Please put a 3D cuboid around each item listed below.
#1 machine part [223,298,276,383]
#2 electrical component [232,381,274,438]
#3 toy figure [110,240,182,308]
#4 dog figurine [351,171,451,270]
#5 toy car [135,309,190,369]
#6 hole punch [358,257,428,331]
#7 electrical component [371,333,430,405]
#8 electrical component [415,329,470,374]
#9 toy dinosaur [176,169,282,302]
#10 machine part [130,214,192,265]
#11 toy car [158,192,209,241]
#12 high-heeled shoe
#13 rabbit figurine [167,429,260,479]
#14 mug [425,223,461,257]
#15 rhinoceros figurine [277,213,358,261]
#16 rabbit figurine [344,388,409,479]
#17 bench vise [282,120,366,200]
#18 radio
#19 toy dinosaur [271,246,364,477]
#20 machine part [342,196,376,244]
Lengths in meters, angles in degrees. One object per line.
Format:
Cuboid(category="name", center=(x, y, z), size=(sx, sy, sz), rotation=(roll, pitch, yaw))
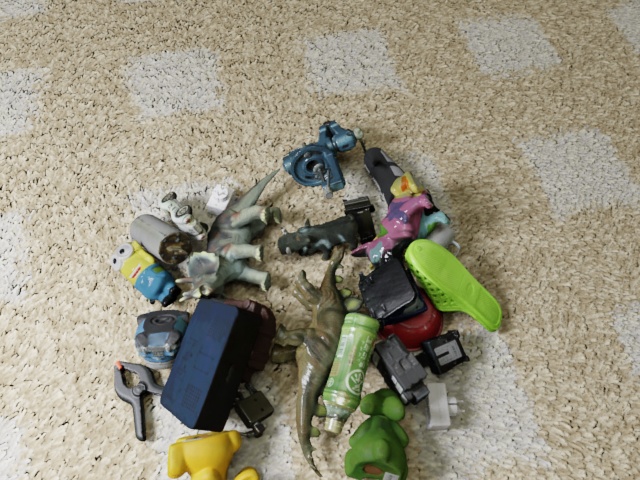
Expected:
Cuboid(category="machine part", center=(-0.171, 0.201, 1.091), size=(0.179, 0.056, 0.179), rotation=(-20, 57, 32))
Cuboid(category="electrical component", center=(-0.141, 0.341, 1.071), size=(0.102, 0.045, 0.078), rotation=(44, 40, 19))
Cuboid(category="toy figure", center=(-0.389, 0.077, 1.198), size=(0.180, 0.089, 0.082), rotation=(37, 70, 10))
Cuboid(category="dog figurine", center=(0.168, -0.029, 1.223), size=(0.219, 0.108, 0.192), rotation=(-39, 41, 15))
Cuboid(category="toy car", center=(-0.321, 0.211, 1.103), size=(0.109, 0.102, 0.162), rotation=(-4, 19, -11))
Cuboid(category="hole punch", center=(0.154, 0.115, 1.130), size=(0.116, 0.092, 0.142), rotation=(-33, 57, 19))
Cuboid(category="electrical component", center=(0.162, 0.265, 1.079), size=(0.058, 0.114, 0.134), rotation=(-31, 68, -13))
Cuboid(category="electrical component", center=(0.243, 0.240, 1.123), size=(0.119, 0.048, 0.075), rotation=(-16, 83, -14))
Cuboid(category="toy dinosaur", center=(-0.199, -0.001, 1.230), size=(0.192, 0.131, 0.405), rotation=(-1, 49, 11))
Cuboid(category="machine part", center=(-0.359, -0.004, 1.205), size=(0.079, 0.079, 0.243), rotation=(-43, 38, -22))
Cuboid(category="toy car", center=(-0.317, -0.054, 1.234), size=(0.056, 0.073, 0.202), rotation=(-43, 36, -10))
Cuboid(category="high-heeled shoe", center=(0.202, -0.134, 1.361), size=(0.086, 0.145, 0.248), rotation=(-42, 94, 20))
Cuboid(category="rabbit figurine", center=(-0.194, 0.443, 0.986), size=(0.162, 0.122, 0.173), rotation=(-3, 73, -14))
Cuboid(category="mug", center=(0.263, 0.021, 1.250), size=(0.110, 0.080, 0.107), rotation=(33, 75, 14))
Cuboid(category="rhinoceros figurine", center=(-0.003, -0.004, 1.233), size=(0.190, 0.112, 0.073), rotation=(-15, 65, 11))
Cuboid(category="rabbit figurine", center=(0.110, 0.352, 1.022), size=(0.121, 0.158, 0.170), rotation=(3, 44, 11))
Cuboid(category="bench vise", center=(0.021, -0.189, 1.328), size=(0.224, 0.128, 0.241), rotation=(-15, 43, -1))
Cuboid(category="radio", center=(-0.209, 0.231, 1.022), size=(0.131, 0.073, 0.229), rotation=(10, 76, 43))
Cuboid(category="toy dinosaur", center=(0.002, 0.223, 1.109), size=(0.199, 0.105, 0.471), rotation=(15, 65, 4))
Cuboid(category="machine part", center=(0.104, -0.048, 1.306), size=(0.084, 0.039, 0.139), rotation=(-6, 58, -11))
